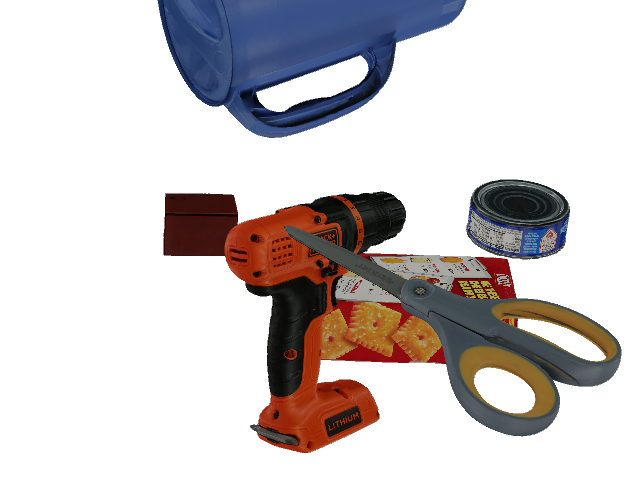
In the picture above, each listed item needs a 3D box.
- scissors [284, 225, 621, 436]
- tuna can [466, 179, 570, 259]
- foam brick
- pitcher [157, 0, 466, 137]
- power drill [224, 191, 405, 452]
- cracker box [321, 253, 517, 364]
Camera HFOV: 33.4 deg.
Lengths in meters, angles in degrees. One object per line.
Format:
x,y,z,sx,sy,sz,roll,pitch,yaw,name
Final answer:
0.052,0.044,0.556,0.202,0.016,0.096,15,42,20,scissors
0.170,-0.020,0.917,0.086,0.034,0.086,2,30,-1,tuna can
-0.130,-0.017,1.153,0.078,0.051,0.053,1,26,-8,foam brick
0.002,-0.192,0.870,0.242,0.149,0.145,-20,37,-24,pitcher
0.005,0.059,0.842,0.057,0.188,0.184,7,15,44,power drill
0.087,0.068,1.085,0.214,0.072,0.164,2,16,6,cracker box
